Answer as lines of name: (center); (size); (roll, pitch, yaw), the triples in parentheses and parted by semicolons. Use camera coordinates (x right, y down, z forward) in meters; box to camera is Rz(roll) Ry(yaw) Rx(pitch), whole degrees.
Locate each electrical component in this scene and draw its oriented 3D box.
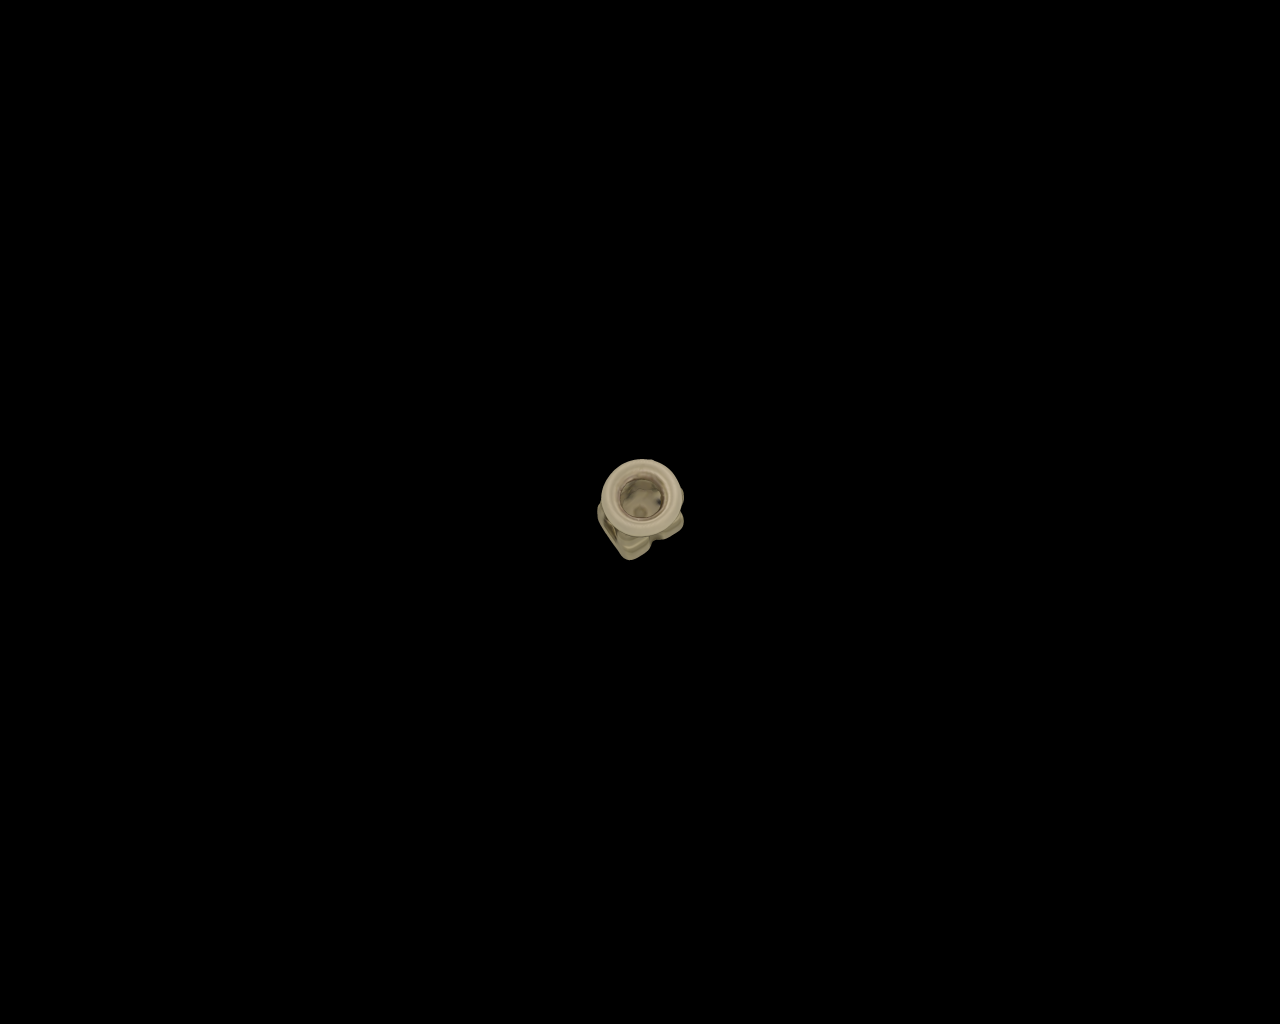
electrical component: (0.001, -0.003, 0.650); (0.066, 0.048, 0.055); (-33, -16, -11)
